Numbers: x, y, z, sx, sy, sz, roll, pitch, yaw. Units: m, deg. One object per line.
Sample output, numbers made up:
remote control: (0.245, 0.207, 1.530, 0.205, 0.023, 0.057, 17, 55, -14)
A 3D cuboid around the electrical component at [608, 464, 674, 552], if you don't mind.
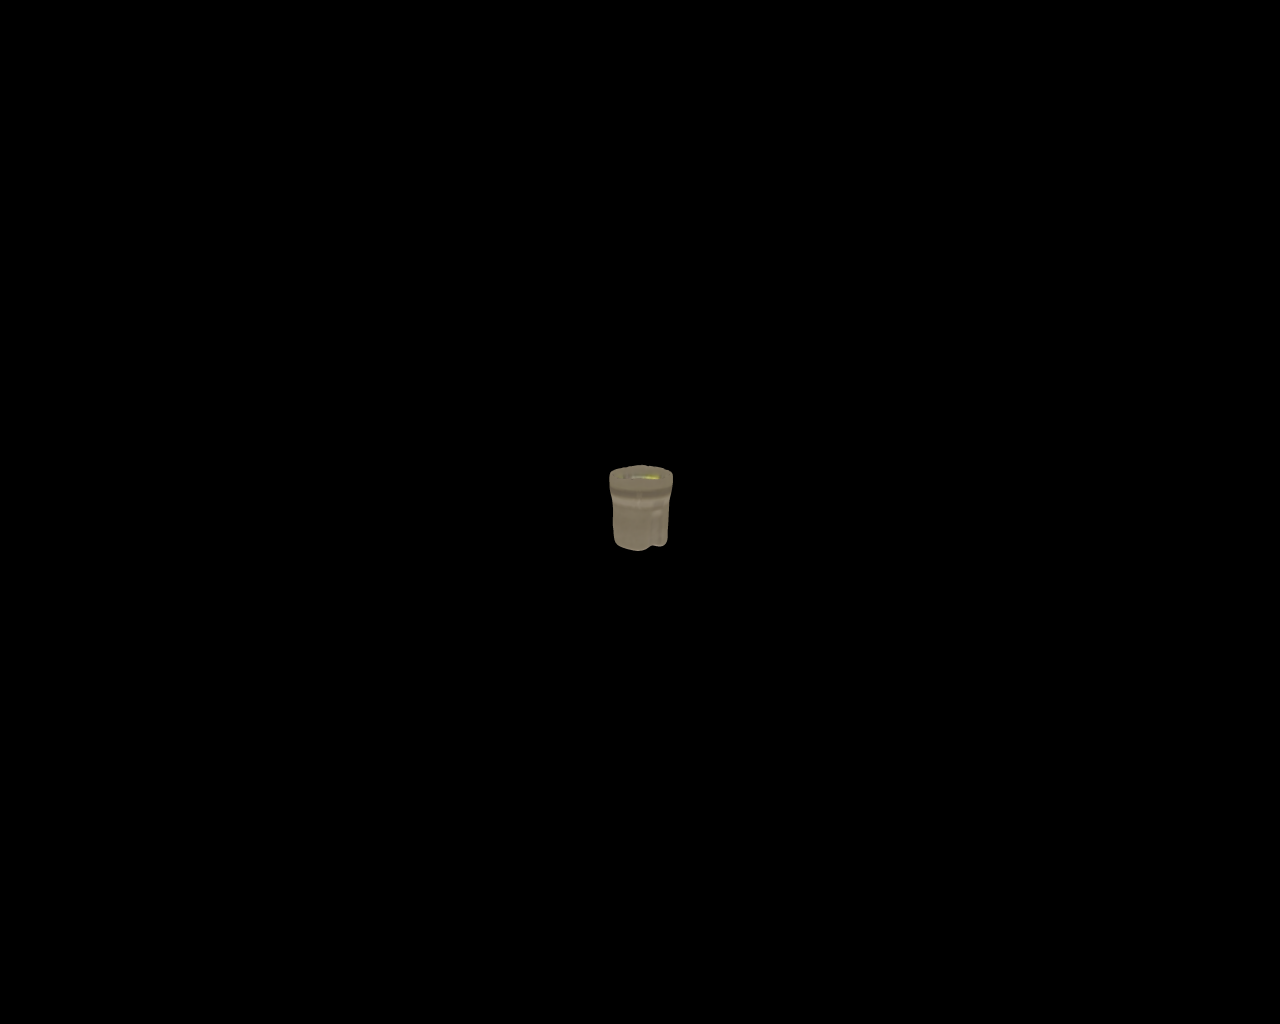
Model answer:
electrical component: (0.001, -0.003, 0.650, 0.040, 0.046, 0.040, 0, 14, 0)
